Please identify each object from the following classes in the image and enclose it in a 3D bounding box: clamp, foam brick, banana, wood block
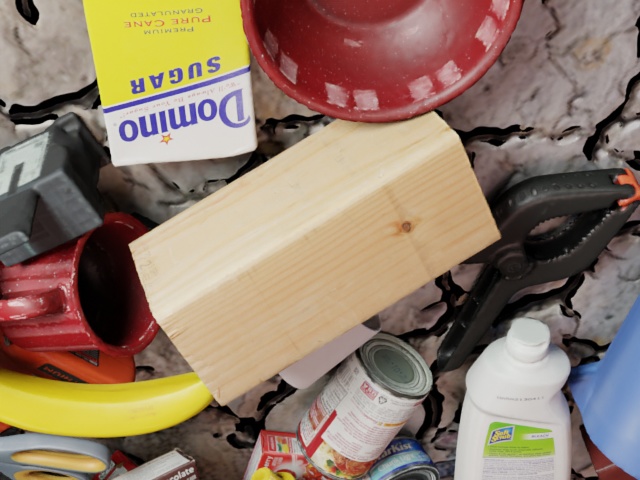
[{"bbox_3d":[0.135,0.016,0.771,0.210,0.036,0.164,-24,132,13],"label":"clamp"},{"bbox_3d":[0.265,0.192,0.920,0.051,0.053,0.078,-25,126,12],"label":"foam brick"},{"bbox_3d":[-0.157,0.106,0.731,0.197,0.037,0.070,-2,118,-10],"label":"banana"},{"bbox_3d":[-0.004,0.001,0.676,0.206,0.090,0.090,-31,126,-1],"label":"wood block"}]

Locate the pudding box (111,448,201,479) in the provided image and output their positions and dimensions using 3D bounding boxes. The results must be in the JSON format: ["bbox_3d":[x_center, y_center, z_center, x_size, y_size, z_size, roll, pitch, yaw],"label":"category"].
[{"bbox_3d":[-0.138,0.222,0.806,0.113,0.039,0.090,-24,112,-28],"label":"pudding box"}]

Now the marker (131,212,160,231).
[{"bbox_3d":[-0.084,0.009,0.747,0.121,0.020,0.020,23,122,-25],"label":"marker"}]

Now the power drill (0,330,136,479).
[{"bbox_3d":[-0.226,0.134,0.802,0.188,0.057,0.184,-40,126,21],"label":"power drill"}]

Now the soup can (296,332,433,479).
[{"bbox_3d":[0.034,0.129,0.828,0.068,0.068,0.102,19,123,-21],"label":"soup can"}]

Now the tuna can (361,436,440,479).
[{"bbox_3d":[0.057,0.206,0.895,0.086,0.034,0.086,-20,138,-19],"label":"tuna can"}]

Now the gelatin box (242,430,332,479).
[{"bbox_3d":[-0.025,0.203,0.902,0.073,0.030,0.089,9,126,-15],"label":"gelatin box"}]

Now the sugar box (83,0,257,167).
[{"bbox_3d":[-0.088,-0.127,0.621,0.093,0.048,0.176,-6,128,-3],"label":"sugar box"}]

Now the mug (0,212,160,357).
[{"bbox_3d":[-0.165,0.034,0.689,0.082,0.117,0.093,-6,99,29],"label":"mug"}]

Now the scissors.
[{"bbox_3d":[-0.250,0.155,0.766,0.201,0.016,0.096,5,145,-2],"label":"scissors"}]

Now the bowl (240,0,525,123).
[{"bbox_3d":[0.033,-0.149,0.612,0.162,0.055,0.162,-4,129,-5],"label":"bowl"}]

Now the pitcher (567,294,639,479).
[{"bbox_3d":[0.302,0.062,0.771,0.149,0.145,0.243,-3,127,-26],"label":"pitcher"}]

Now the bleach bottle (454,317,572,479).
[{"bbox_3d":[0.163,0.157,0.857,0.102,0.068,0.251,-4,133,-3],"label":"bleach bottle"}]

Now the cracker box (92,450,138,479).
[{"bbox_3d":[-0.141,0.300,0.896,0.164,0.072,0.213,-52,125,-11],"label":"cracker box"}]

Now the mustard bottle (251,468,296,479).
[{"bbox_3d":[-0.003,0.253,0.877,0.096,0.058,0.191,-6,128,36],"label":"mustard bottle"}]
